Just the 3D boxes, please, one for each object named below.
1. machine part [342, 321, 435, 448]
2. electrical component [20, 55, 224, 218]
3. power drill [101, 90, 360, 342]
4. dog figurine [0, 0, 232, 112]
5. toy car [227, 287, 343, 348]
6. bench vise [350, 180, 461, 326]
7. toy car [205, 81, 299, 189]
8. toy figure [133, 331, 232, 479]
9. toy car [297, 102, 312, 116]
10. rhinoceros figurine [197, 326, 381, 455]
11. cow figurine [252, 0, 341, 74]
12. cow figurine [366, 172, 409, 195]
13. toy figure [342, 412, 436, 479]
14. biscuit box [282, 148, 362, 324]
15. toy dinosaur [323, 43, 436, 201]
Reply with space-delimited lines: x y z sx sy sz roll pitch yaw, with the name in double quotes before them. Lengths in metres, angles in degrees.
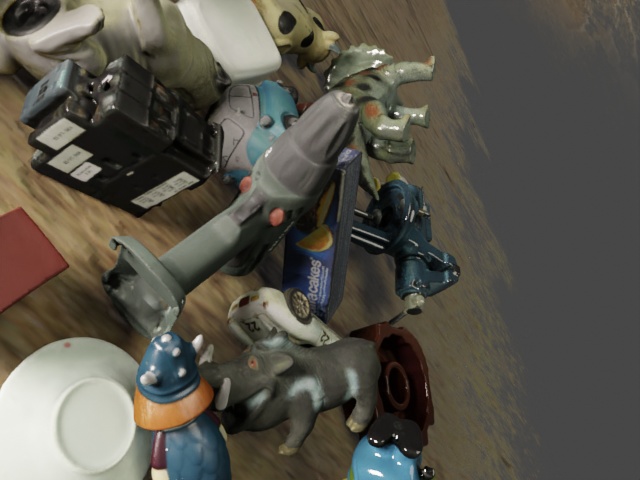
"machine part" 0.091 0.198 0.722 0.179 0.056 0.179 33 47 -44
"electrical component" -0.163 -0.083 0.436 0.134 0.115 0.058 34 43 -47
"power drill" -0.076 -0.017 0.455 0.086 0.232 0.207 42 49 0
"dog figurine" -0.181 -0.160 0.497 0.121 0.172 0.190 57 -7 27
"toy car" -0.015 0.118 0.586 0.201 0.073 0.056 45 34 -33
"bench vise" 0.089 -0.005 0.792 0.240 0.129 0.223 21 64 -24
"toy car" -0.079 -0.127 0.614 0.103 0.109 0.162 18 43 -30
"toy figure" -0.108 0.140 0.413 0.064 0.058 0.154 -62 142 -70
"toy car" -0.018 -0.101 0.685 0.053 0.089 0.202 72 20 -63
"rhinoceros figurine" -0.029 0.135 0.502 0.190 0.112 0.073 -2 28 -23
"cow figurine" -0.042 -0.313 0.802 0.127 0.085 0.195 57 29 -7
"cow figurine" 0.143 -0.032 0.940 0.098 0.068 0.167 6 67 -63
"toy figure" 0.064 0.257 0.549 0.089 0.082 0.180 -12 122 -44
"biscuit box" -0.001 -0.002 0.594 0.063 0.059 0.202 -51 152 -56
"toy dinosaur" 0.064 -0.196 0.824 0.405 0.192 0.131 -56 147 -49
